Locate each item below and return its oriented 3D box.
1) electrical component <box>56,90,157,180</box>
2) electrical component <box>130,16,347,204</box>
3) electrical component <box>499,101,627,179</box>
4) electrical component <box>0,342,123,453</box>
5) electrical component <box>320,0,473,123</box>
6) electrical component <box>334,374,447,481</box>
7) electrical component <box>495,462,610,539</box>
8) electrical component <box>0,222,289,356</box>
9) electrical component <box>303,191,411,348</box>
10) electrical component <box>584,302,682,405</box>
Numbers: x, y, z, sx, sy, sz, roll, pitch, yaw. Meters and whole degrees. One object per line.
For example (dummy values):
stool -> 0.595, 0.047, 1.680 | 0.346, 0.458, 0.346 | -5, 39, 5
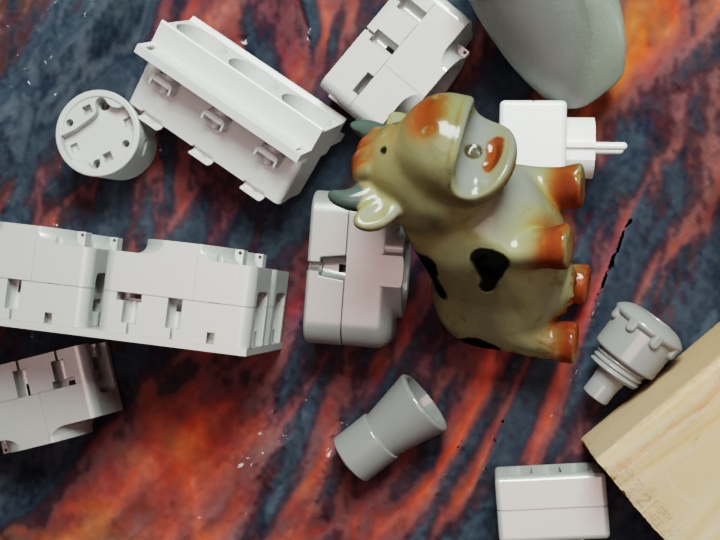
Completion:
electrical component -> -0.164, -0.086, 0.704 | 0.055, 0.047, 0.055 | 0, 88, 7
electrical component -> -0.080, -0.100, 0.682 | 0.121, 0.079, 0.063 | 35, 114, 7
electrical component -> 0.124, -0.075, 0.660 | 0.077, 0.066, 0.047 | 1, 88, 7
electrical component -> -0.207, 0.085, 0.702 | 0.089, 0.050, 0.055 | -14, 86, 7
electrical component -> 0.028, -0.130, 0.681 | 0.056, 0.050, 0.089 | 41, 93, 6
electrical component -> 0.016, 0.102, 0.680 | 0.065, 0.044, 0.044 | -39, 84, 9
electrical component -> 0.119, 0.161, 0.662 | 0.066, 0.047, 0.076 | -4, 88, 7
electrical component -> -0.146, 0.010, 0.669 | 0.186, 0.105, 0.060 | 6, 89, 7
electrical component -> 0.000, 0.000, 0.678 | 0.059, 0.054, 0.095 | 4, 89, 7
electrical component -> 0.163, 0.054, 0.663 | 0.048, 0.048, 0.062 | 37, 100, 7
